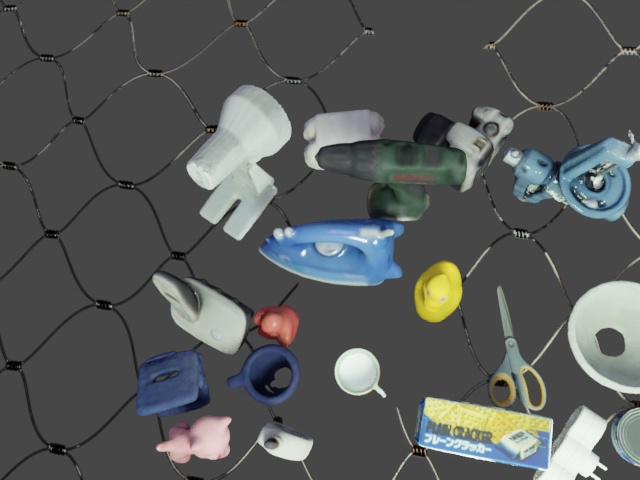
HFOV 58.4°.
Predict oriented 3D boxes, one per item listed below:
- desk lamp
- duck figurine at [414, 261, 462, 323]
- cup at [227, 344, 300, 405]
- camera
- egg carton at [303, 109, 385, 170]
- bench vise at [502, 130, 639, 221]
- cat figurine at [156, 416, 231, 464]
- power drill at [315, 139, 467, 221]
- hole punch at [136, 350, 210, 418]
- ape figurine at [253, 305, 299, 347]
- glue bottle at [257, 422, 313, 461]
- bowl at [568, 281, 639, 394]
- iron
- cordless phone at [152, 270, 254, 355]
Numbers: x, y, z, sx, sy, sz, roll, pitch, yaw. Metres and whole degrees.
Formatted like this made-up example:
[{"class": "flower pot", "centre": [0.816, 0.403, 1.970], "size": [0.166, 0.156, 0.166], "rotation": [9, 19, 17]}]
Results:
[{"class": "desk lamp", "centre": [-0.137, -0.130, 0.974], "size": [0.117, 0.214, 0.203], "rotation": [31, 79, 16]}, {"class": "duck figurine", "centre": [0.194, 0.078, 0.933], "size": [0.077, 0.086, 0.105], "rotation": [22, 77, 14]}, {"class": "cup", "centre": [-0.083, 0.222, 0.920], "size": [0.117, 0.095, 0.091], "rotation": [-13, 71, 3]}, {"class": "camera", "centre": [0.243, -0.182, 0.999], "size": [0.136, 0.101, 0.143], "rotation": [36, 81, 16]}, {"class": "egg carton", "centre": [0.045, -0.179, 1.042], "size": [0.150, 0.069, 0.107], "rotation": [-5, 72, 6]}, {"class": "bench vise", "centre": [0.394, -0.101, 0.891], "size": [0.207, 0.220, 0.121], "rotation": [3, 73, 9]}, {"class": "cat figurine", "centre": [-0.191, 0.312, 0.894], "size": [0.127, 0.118, 0.067], "rotation": [-11, 71, 4]}, {"class": "power drill", "centre": [0.117, -0.099, 0.933], "size": [0.229, 0.208, 0.075], "rotation": [-2, 72, 7]}, {"class": "hole punch", "centre": [-0.247, 0.234, 0.940], "size": [0.108, 0.091, 0.101], "rotation": [-17, 71, 2]}, {"class": "ape figurine", "centre": [-0.074, 0.139, 0.946], "size": [0.076, 0.092, 0.077], "rotation": [-32, 71, -3]}, {"class": "glue bottle", "centre": [-0.059, 0.300, 0.851], "size": [0.078, 0.173, 0.037], "rotation": [21, 77, 14]}, {"class": "bowl", "centre": [0.459, 0.151, 0.881], "size": [0.167, 0.075, 0.167], "rotation": [-2, 73, 7]}, {"class": "iron", "centre": [0.009, 0.003, 0.951], "size": [0.258, 0.141, 0.118], "rotation": [1, 73, 8]}, {"class": "cordless phone", "centre": [-0.191, 0.111, 0.922], "size": [0.147, 0.185, 0.094], "rotation": [25, 78, 14]}]
